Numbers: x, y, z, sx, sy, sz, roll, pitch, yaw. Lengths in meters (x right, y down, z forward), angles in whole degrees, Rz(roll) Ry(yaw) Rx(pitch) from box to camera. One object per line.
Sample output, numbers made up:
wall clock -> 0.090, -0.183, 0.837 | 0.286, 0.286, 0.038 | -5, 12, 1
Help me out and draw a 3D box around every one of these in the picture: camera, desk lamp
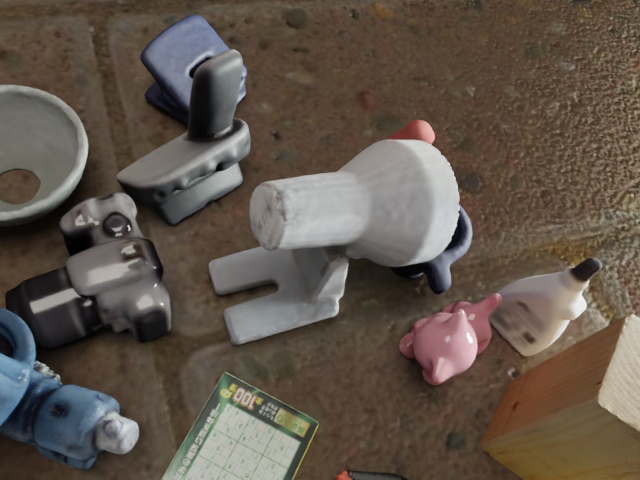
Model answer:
camera -> -0.225, 0.035, 0.547 | 0.137, 0.101, 0.143 | -21, 68, -21
desk lamp -> 0.005, 0.002, 0.549 | 0.203, 0.213, 0.118 | -16, 66, -19

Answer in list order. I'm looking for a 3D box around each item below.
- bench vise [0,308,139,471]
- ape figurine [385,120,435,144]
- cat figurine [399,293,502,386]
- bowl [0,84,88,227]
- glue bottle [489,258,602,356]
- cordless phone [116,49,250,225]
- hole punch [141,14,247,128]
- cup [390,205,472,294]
bench vise -> -0.244, 0.102, 0.439 | 0.207, 0.219, 0.121 | 4, 61, -10
ape figurine -> 0.111, -0.109, 0.701 | 0.076, 0.092, 0.078 | 33, 61, 7
cat figurine -> 0.137, 0.096, 0.582 | 0.128, 0.117, 0.067 | -32, 73, -25
bowl -> -0.326, -0.077, 0.601 | 0.167, 0.074, 0.167 | 5, 61, -9
glue bottle -> 0.235, 0.062, 0.589 | 0.037, 0.173, 0.078 | -34, 73, -25
cordless phone -> -0.141, -0.113, 0.596 | 0.094, 0.185, 0.148 | 43, 62, 12
hole punch -> -0.148, -0.203, 0.697 | 0.101, 0.091, 0.109 | 35, 61, 8
cup -> 0.112, 0.015, 0.633 | 0.092, 0.095, 0.117 | -3, 63, -13
